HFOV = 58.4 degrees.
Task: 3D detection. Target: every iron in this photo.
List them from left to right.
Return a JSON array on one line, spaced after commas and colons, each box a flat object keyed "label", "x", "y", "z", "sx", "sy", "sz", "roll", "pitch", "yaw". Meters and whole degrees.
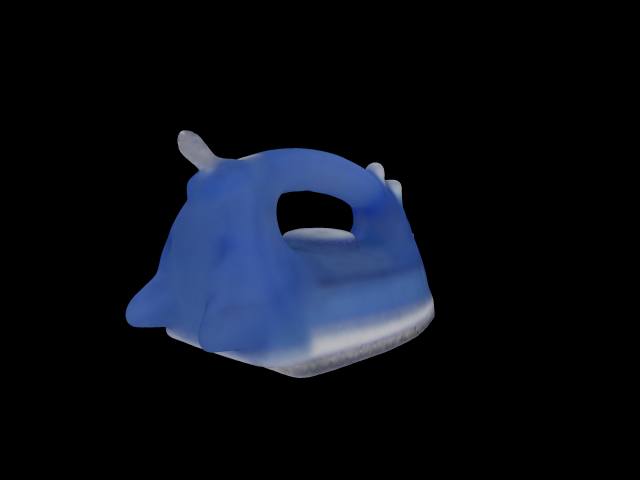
[{"label": "iron", "x": 0.004, "y": 0.001, "z": 0.400, "sx": 0.118, "sy": 0.141, "sz": 0.259, "roll": 6, "pitch": 9, "yaw": 43}]
